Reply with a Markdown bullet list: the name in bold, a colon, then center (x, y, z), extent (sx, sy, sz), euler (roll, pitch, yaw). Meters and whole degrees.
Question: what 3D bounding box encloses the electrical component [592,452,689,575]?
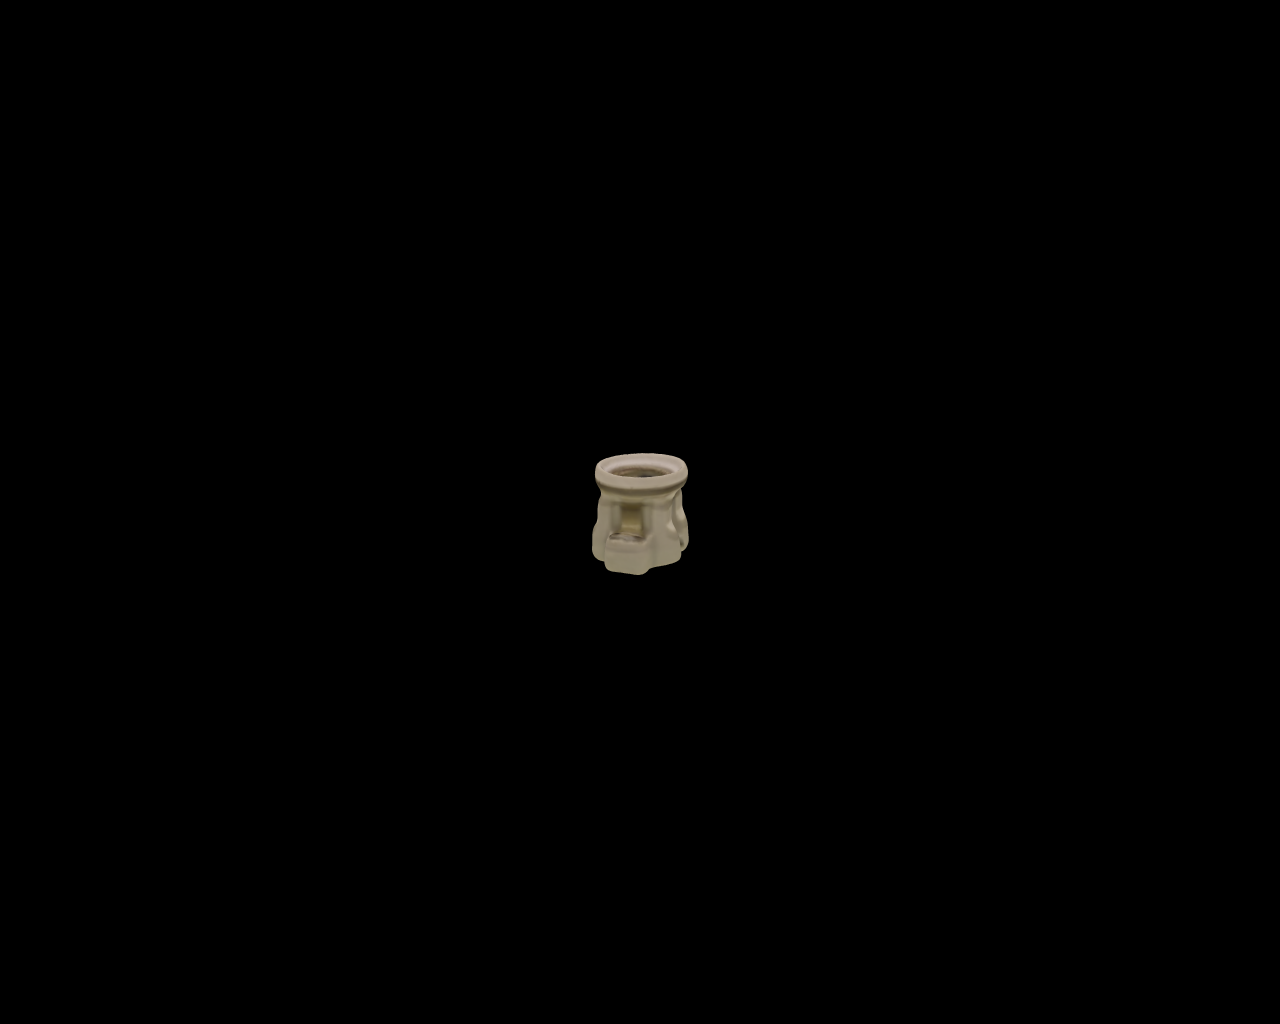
- **electrical component**: center (0.001, -0.003, 0.650), extent (0.058, 0.056, 0.078), euler (5, 19, 15)
